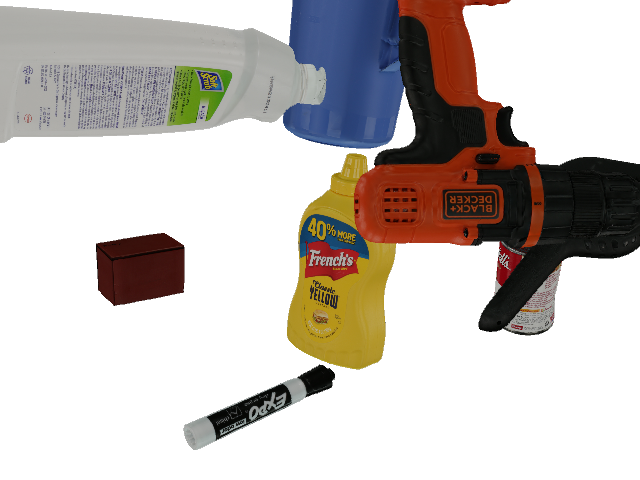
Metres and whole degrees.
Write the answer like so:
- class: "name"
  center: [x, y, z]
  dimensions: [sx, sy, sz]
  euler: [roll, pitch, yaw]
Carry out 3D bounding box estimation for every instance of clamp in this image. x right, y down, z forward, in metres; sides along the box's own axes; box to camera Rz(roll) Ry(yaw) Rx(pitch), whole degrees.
- class: "clamp"
  center: [0.187, -0.010, 0.834]
  dimensions: [0.210, 0.164, 0.036]
  euler: [-8, -37, -6]

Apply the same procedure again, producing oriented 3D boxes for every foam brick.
- class: "foam brick"
  center: [-0.183, 0.028, 1.085]
  dimensions: [0.078, 0.051, 0.053]
  euler: [-10, 21, -28]

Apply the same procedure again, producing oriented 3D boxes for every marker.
- class: "marker"
  center: [-0.040, 0.116, 0.757]
  dimensions: [0.120, 0.020, 0.020]
  euler: [-20, 11, -30]

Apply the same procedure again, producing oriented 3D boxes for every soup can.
- class: "soup can"
  center: [0.221, 0.041, 1.136]
  dimensions: [0.068, 0.102, 0.068]
  euler: [0, 30, 0]

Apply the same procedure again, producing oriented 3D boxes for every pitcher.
- class: "pitcher"
  center: [0.039, -0.211, 0.985]
  dimensions: [0.145, 0.243, 0.149]
  euler: [9, 16, 3]

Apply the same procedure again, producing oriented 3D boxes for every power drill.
- class: "power drill"
  center: [0.111, -0.089, 0.655]
  dimensions: [0.184, 0.187, 0.057]
  euler: [-1, -1, -7]

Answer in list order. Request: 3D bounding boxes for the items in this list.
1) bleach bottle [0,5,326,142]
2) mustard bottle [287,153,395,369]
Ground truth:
- class: "bleach bottle"
  center: [-0.122, -0.119, 0.806]
  dimensions: [0.250, 0.068, 0.103]
  euler: [2, -40, -15]
- class: "mustard bottle"
  center: [0.022, 0.015, 0.978]
  dimensions: [0.096, 0.192, 0.058]
  euler: [20, 21, 37]
